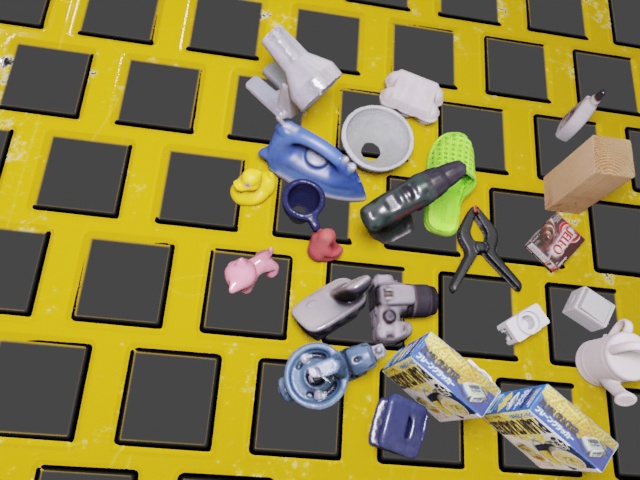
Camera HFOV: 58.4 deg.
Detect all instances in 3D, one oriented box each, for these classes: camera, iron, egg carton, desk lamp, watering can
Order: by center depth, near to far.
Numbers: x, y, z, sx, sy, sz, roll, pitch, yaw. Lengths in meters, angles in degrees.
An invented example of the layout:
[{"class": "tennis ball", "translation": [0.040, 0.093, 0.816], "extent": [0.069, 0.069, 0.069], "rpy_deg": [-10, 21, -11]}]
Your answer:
[{"class": "watering can", "translation": [0.616, 0.245, 1.156], "extent": [0.101, 0.194, 0.173], "rpy_deg": [-3, 71, -10]}, {"class": "camera", "translation": [0.175, 0.139, 1.175], "extent": [0.137, 0.100, 0.143], "rpy_deg": [0, 71, -9]}, {"class": "iron", "translation": [0.001, -0.177, 1.238], "extent": [0.258, 0.141, 0.119], "rpy_deg": [28, 69, 2]}, {"class": "desk lamp", "translation": [-0.062, -0.354, 1.253], "extent": [0.203, 0.213, 0.118], "rpy_deg": [42, 70, 7]}, {"class": "egg carton", "translation": [0.219, -0.340, 1.369], "extent": [0.150, 0.069, 0.107], "rpy_deg": [20, 69, -1]}]

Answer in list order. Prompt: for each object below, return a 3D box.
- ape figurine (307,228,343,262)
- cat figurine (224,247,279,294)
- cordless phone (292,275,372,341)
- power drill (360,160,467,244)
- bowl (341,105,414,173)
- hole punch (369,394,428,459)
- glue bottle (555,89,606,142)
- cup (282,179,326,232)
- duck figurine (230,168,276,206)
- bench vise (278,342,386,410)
[{"class": "ape figurine", "translation": [0.011, 0.004, 1.202], "extent": [0.076, 0.092, 0.078], "rpy_deg": [-26, 76, -16]}, {"class": "cat figurine", "translation": [-0.141, 0.058, 1.146], "extent": [0.128, 0.117, 0.067], "rpy_deg": [-37, 79, -19]}, {"class": "cordless phone", "translation": [0.027, 0.119, 1.114], "extent": [0.148, 0.185, 0.094], "rpy_deg": [-34, 78, -18]}, {"class": "power drill", "translation": [0.179, -0.072, 1.193], "extent": [0.230, 0.208, 0.075], "rpy_deg": [-28, 77, -17]}, {"class": "bowl", "translation": [0.125, -0.219, 1.308], "extent": [0.167, 0.074, 0.167], "rpy_deg": [3, 70, -8]}, {"class": "hole punch", "translation": [0.157, 0.356, 1.100], "extent": [0.101, 0.091, 0.109], "rpy_deg": [18, 69, -2]}, {"class": "glue bottle", "translation": [0.627, -0.307, 1.365], "extent": [0.037, 0.173, 0.078], "rpy_deg": [27, 69, 2]}, {"class": "cup", "translation": [-0.033, -0.060, 1.216], "extent": [0.092, 0.095, 0.117], "rpy_deg": [-22, 75, -15]}, {"class": "duck figurine", "translation": [-0.142, -0.125, 1.227], "extent": [0.105, 0.086, 0.077], "rpy_deg": [-24, 76, -16]}, {"class": "bench vise", "translation": [0.023, 0.225, 1.057], "extent": [0.208, 0.219, 0.121], "rpy_deg": [-36, 79, -18]}]
